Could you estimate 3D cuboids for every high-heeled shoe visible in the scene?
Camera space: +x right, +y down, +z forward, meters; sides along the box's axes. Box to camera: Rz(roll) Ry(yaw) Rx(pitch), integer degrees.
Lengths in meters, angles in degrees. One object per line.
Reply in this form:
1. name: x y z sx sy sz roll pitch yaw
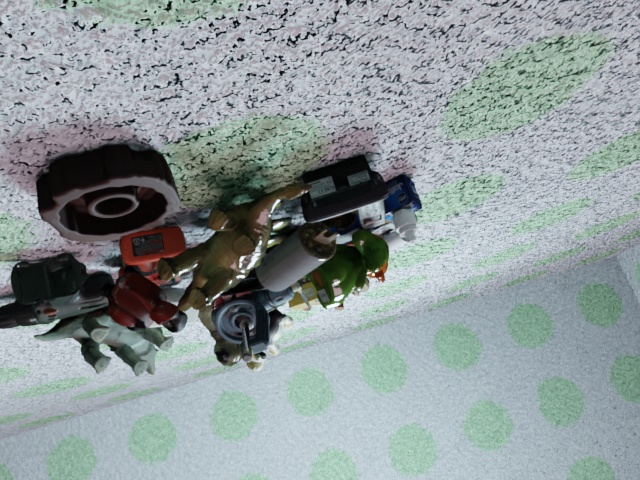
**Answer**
1. high-heeled shoe: -0.174 0.082 1.125 0.145 0.086 0.249 -28 -166 -40

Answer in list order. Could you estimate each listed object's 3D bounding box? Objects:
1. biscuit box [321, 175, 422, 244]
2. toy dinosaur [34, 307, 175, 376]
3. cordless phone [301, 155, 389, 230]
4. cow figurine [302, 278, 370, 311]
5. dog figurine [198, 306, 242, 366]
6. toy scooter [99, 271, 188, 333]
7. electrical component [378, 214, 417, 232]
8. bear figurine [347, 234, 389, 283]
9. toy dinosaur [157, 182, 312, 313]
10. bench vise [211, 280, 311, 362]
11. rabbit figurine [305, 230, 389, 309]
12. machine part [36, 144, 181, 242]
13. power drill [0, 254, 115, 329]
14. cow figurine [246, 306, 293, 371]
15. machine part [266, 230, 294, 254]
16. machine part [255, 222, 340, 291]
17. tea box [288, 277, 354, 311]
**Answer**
1. biscuit box: 0.095 -0.055 1.051 0.203 0.063 0.059 -25 160 23
2. toy dinosaur: -0.469 0.197 1.174 0.131 0.192 0.404 -58 144 -8
3. cordless phone: 0.047 -0.054 0.931 0.147 0.089 0.184 -18 157 3
4. cow figurine: 0.043 0.128 1.499 0.195 0.127 0.085 -5 140 15
5. dog figurine: -0.256 0.216 1.339 0.121 0.190 0.172 -24 160 21
6. toy scooter: -0.324 0.104 0.931 0.184 0.075 0.135 0 142 39
7. electrical component: 0.147 -0.054 1.127 0.075 0.048 0.119 -28 160 30
8. bear figurine: 0.104 0.048 1.299 0.132 0.120 0.195 -12 168 -3
9. toy dinosaur: -0.160 0.034 0.901 0.471 0.105 0.198 -37 175 35
10. bench vise: -0.134 0.169 1.165 0.224 0.241 0.128 -14 119 1
11. rabbit figurine: 0.065 0.035 1.044 0.170 0.121 0.159 -29 169 -24
12. machine part: -0.272 -0.058 0.701 0.179 0.056 0.179 -16 162 -6
13. power drill: -0.486 0.102 0.953 0.232 0.086 0.207 -12 158 -22
14. cow figurine: -0.141 0.252 1.366 0.068 0.167 0.098 23 166 26
15. machine part: -0.073 0.002 1.096 0.084 0.039 0.139 -20 174 27
16. machine part: -0.047 0.032 0.983 0.079 0.079 0.243 -3 159 -38
17. tea box: -0.006 0.114 1.420 0.170 0.098 0.068 -18 162 8
